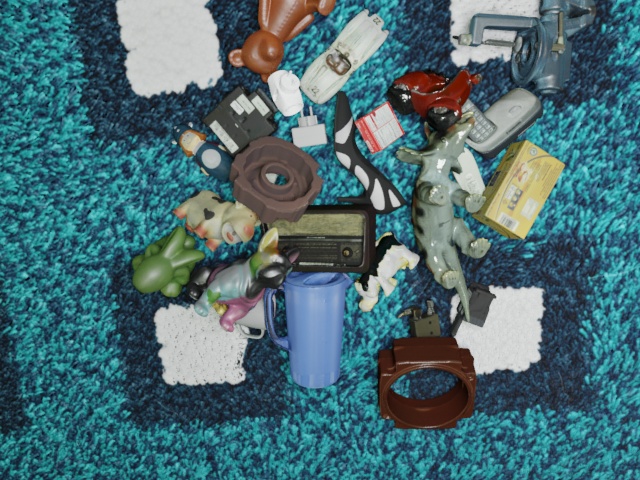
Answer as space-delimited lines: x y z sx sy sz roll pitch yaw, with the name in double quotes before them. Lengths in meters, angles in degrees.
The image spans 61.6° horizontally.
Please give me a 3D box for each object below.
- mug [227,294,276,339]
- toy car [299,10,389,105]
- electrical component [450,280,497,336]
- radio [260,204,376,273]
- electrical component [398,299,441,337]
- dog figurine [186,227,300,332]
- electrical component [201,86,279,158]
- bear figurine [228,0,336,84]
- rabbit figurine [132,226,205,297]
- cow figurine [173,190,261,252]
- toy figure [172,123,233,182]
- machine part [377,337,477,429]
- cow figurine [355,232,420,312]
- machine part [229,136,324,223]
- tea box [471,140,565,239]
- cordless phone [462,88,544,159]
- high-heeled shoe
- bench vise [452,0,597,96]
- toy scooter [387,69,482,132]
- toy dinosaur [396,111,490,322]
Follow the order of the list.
"mug" -0.157 0.157 1.163 0.107 0.081 0.109 8 111 12
"toy car" 0.045 -0.351 1.038 0.073 0.056 0.201 44 102 -7
"electrical component" 0.319 0.151 1.129 0.048 0.075 0.119 20 100 0
"radio" -0.002 -0.003 1.087 0.230 0.073 0.131 1 104 20
"electrical component" 0.216 0.184 1.161 0.078 0.045 0.102 -22 105 -21
"dog figurine" -0.147 0.064 1.062 0.219 0.192 0.108 -44 123 0
"electrical component" -0.150 -0.239 1.076 0.134 0.058 0.115 -37 100 10
"bear figurine" -0.079 -0.393 1.002 0.120 0.132 0.195 25 98 -31
"rabbit figurine" -0.309 0.056 1.096 0.159 0.170 0.121 -37 99 12
"cow figurine" -0.194 -0.045 1.071 0.127 0.195 0.085 -47 134 -13
"toy figure" -0.239 -0.183 1.097 0.154 0.058 0.064 39 65 -4
"machine part" 0.223 0.307 1.140 0.201 0.087 0.201 -1 118 4
"cow figurine" 0.121 0.068 1.125 0.098 0.068 0.167 41 99 0
"machine part" -0.084 -0.114 1.026 0.179 0.179 0.056 27 144 -3
"tea box" 0.385 -0.097 1.049 0.098 0.068 0.169 32 87 -8
"cordless phone" 0.318 -0.261 1.039 0.146 0.088 0.184 -42 79 12
"high-heeled shoe" 0.100 -0.170 1.067 0.145 0.086 0.248 -2 108 2
"bench vise" 0.373 -0.381 0.979 0.241 0.129 0.223 2 105 -5
"toy scooter" 0.220 -0.278 1.005 0.135 0.184 0.075 -40 134 -5
"toy dinosaur" 0.234 -0.043 1.060 0.131 0.192 0.404 -11 119 -9
